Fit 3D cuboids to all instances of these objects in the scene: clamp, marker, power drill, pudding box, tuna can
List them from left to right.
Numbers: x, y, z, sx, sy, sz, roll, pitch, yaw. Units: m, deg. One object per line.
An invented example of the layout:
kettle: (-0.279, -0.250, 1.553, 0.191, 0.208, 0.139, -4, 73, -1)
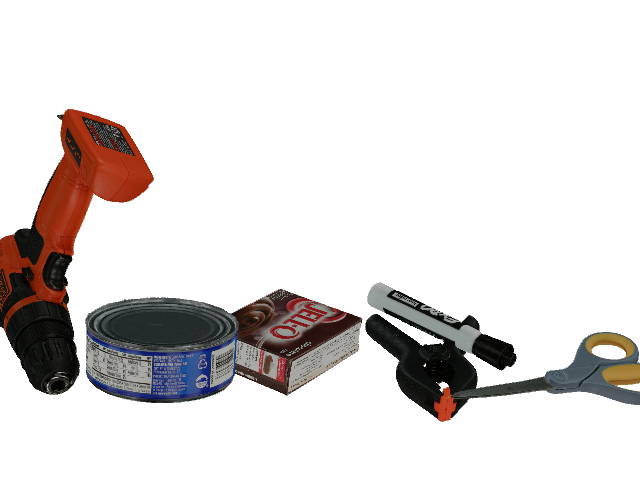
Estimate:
power drill: (-0.202, 0.005, 0.849, 0.057, 0.188, 0.185, 16, 25, -38)
tuna can: (-0.090, 0.061, 0.605, 0.086, 0.034, 0.086, 4, 14, -1)
pudding box: (-0.031, 0.085, 0.919, 0.090, 0.039, 0.113, 17, 26, 30)
marker: (0.084, 0.059, 0.743, 0.121, 0.020, 0.020, 25, 16, 37)
clamp: (0.121, 0.120, 1.070, 0.120, 0.039, 0.171, -8, 30, -9)

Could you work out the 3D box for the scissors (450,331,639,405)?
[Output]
scissors: (0.196, 0.105, 0.882, 0.201, 0.016, 0.096, 4, 30, -9)
